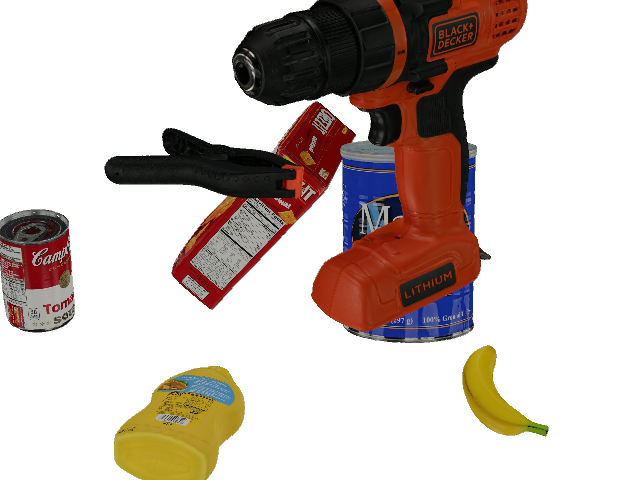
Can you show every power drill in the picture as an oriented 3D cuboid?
[{"bbox_3d":[0.034,-0.047,0.577,0.184,0.188,0.057,-21,37,-32],"label":"power drill"}]

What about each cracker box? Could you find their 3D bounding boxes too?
[{"bbox_3d":[-0.065,-0.043,1.213,0.214,0.072,0.164,-46,9,28],"label":"cracker box"}]

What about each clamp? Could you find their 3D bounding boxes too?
[{"bbox_3d":[-0.102,-0.063,0.950,0.172,0.039,0.120,13,30,27],"label":"clamp"}]

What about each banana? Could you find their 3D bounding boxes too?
[{"bbox_3d":[0.205,0.181,1.278,0.069,0.037,0.198,9,23,-15],"label":"banana"}]

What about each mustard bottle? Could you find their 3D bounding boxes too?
[{"bbox_3d":[-0.130,0.176,1.084,0.096,0.058,0.191,7,20,12],"label":"mustard bottle"}]

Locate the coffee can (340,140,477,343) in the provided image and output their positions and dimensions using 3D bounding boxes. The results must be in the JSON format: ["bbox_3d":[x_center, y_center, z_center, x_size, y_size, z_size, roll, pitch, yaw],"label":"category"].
[{"bbox_3d":[0.067,-0.003,0.816,0.103,0.140,0.103,-1,11,0],"label":"coffee can"}]

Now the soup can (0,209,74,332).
[{"bbox_3d":[-0.277,0.030,1.041,0.068,0.102,0.068,2,28,-1],"label":"soup can"}]
